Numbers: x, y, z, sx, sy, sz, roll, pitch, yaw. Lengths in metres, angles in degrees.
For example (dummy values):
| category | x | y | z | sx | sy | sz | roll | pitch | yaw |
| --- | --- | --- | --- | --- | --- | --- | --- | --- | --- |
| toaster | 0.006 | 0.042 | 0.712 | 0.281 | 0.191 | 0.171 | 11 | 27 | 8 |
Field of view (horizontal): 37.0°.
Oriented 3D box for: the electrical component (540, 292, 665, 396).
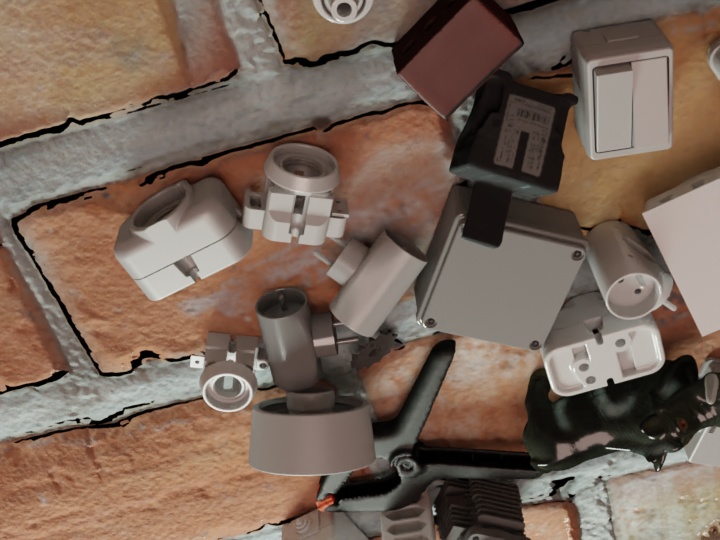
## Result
| category | x | y | z | sx | sy | sz | roll | pitch | yaw |
| --- | --- | --- | --- | --- | --- | --- | --- | --- | --- |
| electrical component | 0.198 | 0.058 | 0.896 | 0.095 | 0.059 | 0.053 | -17 | 123 | 9 |

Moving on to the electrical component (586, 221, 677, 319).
| category | x | y | z | sx | sy | sz | roll | pitch | yaw |
| --- | --- | --- | --- | --- | --- | --- | --- | --- | --- |
| electrical component | 0.220 | 0.008 | 0.853 | 0.079 | 0.077 | 0.043 | 31 | 117 | -21 |

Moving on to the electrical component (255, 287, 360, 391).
| category | x | y | z | sx | sy | sz | roll | pitch | yaw |
| --- | --- | --- | --- | --- | --- | --- | --- | --- | --- |
| electrical component | -0.041 | 0.055 | 0.892 | 0.079 | 0.044 | 0.077 | -8 | 123 | 3 |

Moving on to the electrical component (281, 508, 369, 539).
| category | x | y | z | sx | sy | sz | roll | pitch | yaw |
| --- | --- | --- | --- | --- | --- | --- | --- | --- | --- |
| electrical component | -0.033 | 0.272 | 1.026 | 0.062 | 0.061 | 0.096 | -29 | 120 | 16 |

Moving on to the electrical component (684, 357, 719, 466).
| category | x | y | z | sx | sy | sz | roll | pitch | yaw |
| --- | --- | --- | --- | --- | --- | --- | --- | --- | --- |
| electrical component | 0.339 | 0.131 | 0.958 | 0.100 | 0.048 | 0.099 | 9 | 123 | -9 |

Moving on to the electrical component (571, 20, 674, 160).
| category | x | y | z | sx | sy | sz | roll | pitch | yaw |
| --- | --- | --- | --- | --- | --- | --- | --- | --- | --- |
| electrical component | 0.190 | -0.122 | 0.775 | 0.062 | 0.061 | 0.096 | -8 | 124 | 3 |

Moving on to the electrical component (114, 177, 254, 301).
| category | x | y | z | sx | sy | sz | roll | pitch | yaw |
| --- | --- | --- | --- | --- | --- | --- | --- | --- | --- |
| electrical component | -0.138 | -0.027 | 0.827 | 0.095 | 0.053 | 0.059 | -25 | 121 | 13 |

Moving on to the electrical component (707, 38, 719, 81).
| category | x | y | z | sx | sy | sz | roll | pitch | yaw |
| --- | --- | --- | --- | --- | --- | --- | --- | --- | --- |
| electrical component | 0.316 | -0.153 | 0.763 | 0.113 | 0.057 | 0.078 | -35 | 118 | 19 |

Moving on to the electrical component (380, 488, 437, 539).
| category | x | y | z | sx | sy | sz | roll | pitch | yaw |
| --- | --- | --- | --- | --- | --- | --- | --- | --- | --- |
| electrical component | 0.049 | 0.260 | 1.009 | 0.047 | 0.083 | 0.075 | -10 | 124 | 4 |

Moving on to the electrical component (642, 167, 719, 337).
| category | x | y | z | sx | sy | sz | roll | pitch | yaw |
| --- | --- | --- | --- | --- | --- | --- | --- | --- | --- |
| electrical component | 0.322 | -0.041 | 0.808 | 0.186 | 0.060 | 0.105 | -26 | 96 | 19 |

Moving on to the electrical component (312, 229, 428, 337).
| category | x | y | z | sx | sy | sz | roll | pitch | yaw |
| --- | --- | --- | --- | --- | --- | --- | --- | --- | --- |
| electrical component | 0.000 | 0.000 | 0.855 | 0.079 | 0.043 | 0.077 | 35 | 104 | -2 |

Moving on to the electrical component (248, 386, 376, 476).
| category | x | y | z | sx | sy | sz | roll | pitch | yaw |
| --- | --- | --- | --- | --- | --- | --- | --- | --- | --- |
| electrical component | -0.041 | 0.131 | 0.907 | 0.108 | 0.108 | 0.060 | -2 | 93 | -2 |

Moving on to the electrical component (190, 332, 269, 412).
| category | x | y | z | sx | sy | sz | roll | pitch | yaw |
| --- | --- | --- | --- | --- | --- | --- | --- | --- | --- |
| electrical component | -0.110 | 0.085 | 0.902 | 0.066 | 0.055 | 0.048 | 6 | 123 | -7 |

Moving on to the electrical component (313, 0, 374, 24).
| category | x | y | z | sx | sy | sz | roll | pitch | yaw |
| --- | --- | --- | --- | --- | --- | --- | --- | --- | --- |
| electrical component | -0.011 | -0.185 | 0.723 | 0.048 | 0.062 | 0.048 | -1 | 124 | -2 |

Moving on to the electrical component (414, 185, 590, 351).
| category | x | y | z | sx | sy | sz | roll | pitch | yaw |
| --- | --- | --- | --- | --- | --- | --- | --- | --- | --- |
| electrical component | 0.109 | 0.000 | 0.855 | 0.109 | 0.056 | 0.108 | 12 | 122 | -11 |

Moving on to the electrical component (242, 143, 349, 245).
| category | x | y | z | sx | sy | sz | roll | pitch | yaw |
| --- | --- | --- | --- | --- | --- | --- | --- | --- | --- |
| electrical component | -0.046 | -0.058 | 0.809 | 0.078 | 0.058 | 0.057 | 6 | 125 | -11 |
